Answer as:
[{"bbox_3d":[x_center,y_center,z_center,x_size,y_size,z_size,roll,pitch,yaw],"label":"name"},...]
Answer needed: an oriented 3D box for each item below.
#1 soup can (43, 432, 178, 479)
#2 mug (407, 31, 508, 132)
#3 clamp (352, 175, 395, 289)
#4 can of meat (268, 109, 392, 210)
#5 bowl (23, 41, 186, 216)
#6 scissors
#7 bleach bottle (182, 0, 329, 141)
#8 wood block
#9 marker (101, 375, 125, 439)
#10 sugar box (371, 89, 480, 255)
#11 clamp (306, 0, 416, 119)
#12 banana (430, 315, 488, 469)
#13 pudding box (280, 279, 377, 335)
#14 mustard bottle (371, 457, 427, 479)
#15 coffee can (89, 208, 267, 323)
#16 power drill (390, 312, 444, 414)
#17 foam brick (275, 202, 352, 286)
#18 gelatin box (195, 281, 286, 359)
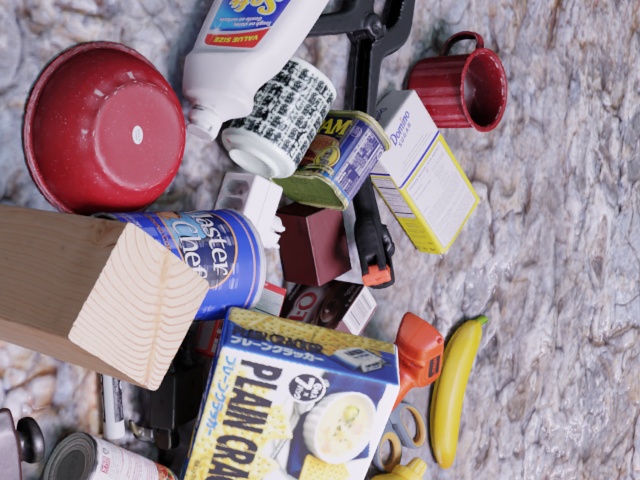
[{"bbox_3d":[-0.183,0.217,0.939,0.102,0.069,0.068,36,71,-41],"label":"soup can"},{"bbox_3d":[0.154,-0.179,1.201,0.093,0.082,0.117,13,83,-48],"label":"mug"},{"bbox_3d":[0.053,-0.010,1.106,0.171,0.039,0.120,-86,153,-72],"label":"clamp"},{"bbox_3d":[0.007,-0.080,1.061,0.057,0.102,0.084,49,65,-36],"label":"can of meat"},{"bbox_3d":[-0.170,-0.090,0.916,0.161,0.055,0.162,-7,101,-44],"label":"bowl"},{"bbox_3d":[0.062,0.193,1.215,0.201,0.016,0.096,49,62,-37],"label":"scissors"},{"bbox_3d":[-0.050,-0.203,0.986,0.068,0.103,0.250,69,43,-68],"label":"bleach bottle"},{"bbox_3d":[-0.194,0.037,0.803,0.090,0.207,0.090,42,66,-40],"label":"wood block"},{"bbox_3d":[-0.187,0.118,0.954,0.020,0.020,0.121,-11,104,-43],"label":"marker"},{"bbox_3d":[0.109,-0.075,1.202,0.093,0.048,0.176,-54,125,-25],"label":"sugar box"},{"bbox_3d":[0.039,-0.223,1.116,0.164,0.036,0.210,44,63,-35],"label":"clamp"},{"bbox_3d":[0.167,0.180,1.302,0.069,0.037,0.198,27,77,-43],"label":"banana"},{"bbox_3d":[-0.007,0.091,1.079,0.113,0.090,0.039,-53,129,-27],"label":"pudding box"},{"bbox_3d":[0.060,0.323,1.194,0.191,0.058,0.096,-49,135,-24],"label":"mustard bottle"},{"bbox_3d":[-0.132,0.025,0.935,0.140,0.103,0.103,-3,98,-44],"label":"coffee can"},{"bbox_3d":[0.051,0.163,1.114,0.187,0.057,0.184,-43,157,-22],"label":"power drill"},{"bbox_3d":[-0.007,0.001,1.092,0.051,0.053,0.078,-25,114,-40],"label":"foam brick"},{"bbox_3d":[-0.078,0.078,1.044,0.073,0.030,0.089,24,76,-39],"label":"gelatin box"}]
